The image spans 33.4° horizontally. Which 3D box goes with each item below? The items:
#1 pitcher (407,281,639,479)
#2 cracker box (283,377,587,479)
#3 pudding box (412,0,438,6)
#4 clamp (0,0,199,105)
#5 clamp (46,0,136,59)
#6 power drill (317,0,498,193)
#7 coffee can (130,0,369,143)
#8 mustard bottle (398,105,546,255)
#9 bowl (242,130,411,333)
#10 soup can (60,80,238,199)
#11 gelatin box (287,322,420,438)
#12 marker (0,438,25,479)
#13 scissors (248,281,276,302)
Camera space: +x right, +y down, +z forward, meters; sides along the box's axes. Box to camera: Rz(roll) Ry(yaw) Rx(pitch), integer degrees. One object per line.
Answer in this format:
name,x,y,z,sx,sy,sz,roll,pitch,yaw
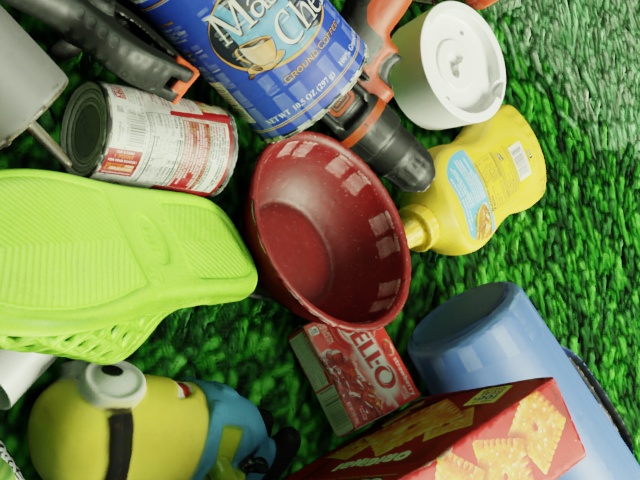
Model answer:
pitcher,0.181,0.154,0.900,0.145,0.149,0.243,-31,101,2
cracker box,0.054,0.173,0.746,0.213,0.164,0.072,-22,90,-37
pudding box,0.098,-0.280,0.946,0.090,0.039,0.113,-59,148,-33
clamp,-0.155,-0.150,0.679,0.171,0.039,0.120,34,24,-34
clamp,-0.121,-0.206,0.774,0.209,0.036,0.164,-2,83,-37
power drill,0.065,-0.154,0.846,0.184,0.057,0.187,40,91,-17
coffee can,-0.049,-0.152,0.736,0.140,0.103,0.102,46,55,-26
mustard bottle,0.123,-0.041,0.932,0.191,0.058,0.096,-36,109,-40
bowl,-0.005,0.001,0.803,0.161,0.055,0.162,24,53,-35
soup can,-0.116,-0.067,0.727,0.102,0.069,0.068,7,76,-39
gelatin box,0.026,0.097,0.824,0.073,0.030,0.089,-19,77,-40
marker,-0.193,0.139,0.648,0.020,0.020,0.121,-38,105,-39
scissors,-0.085,0.009,0.772,0.201,0.016,0.096,-4,83,-41
